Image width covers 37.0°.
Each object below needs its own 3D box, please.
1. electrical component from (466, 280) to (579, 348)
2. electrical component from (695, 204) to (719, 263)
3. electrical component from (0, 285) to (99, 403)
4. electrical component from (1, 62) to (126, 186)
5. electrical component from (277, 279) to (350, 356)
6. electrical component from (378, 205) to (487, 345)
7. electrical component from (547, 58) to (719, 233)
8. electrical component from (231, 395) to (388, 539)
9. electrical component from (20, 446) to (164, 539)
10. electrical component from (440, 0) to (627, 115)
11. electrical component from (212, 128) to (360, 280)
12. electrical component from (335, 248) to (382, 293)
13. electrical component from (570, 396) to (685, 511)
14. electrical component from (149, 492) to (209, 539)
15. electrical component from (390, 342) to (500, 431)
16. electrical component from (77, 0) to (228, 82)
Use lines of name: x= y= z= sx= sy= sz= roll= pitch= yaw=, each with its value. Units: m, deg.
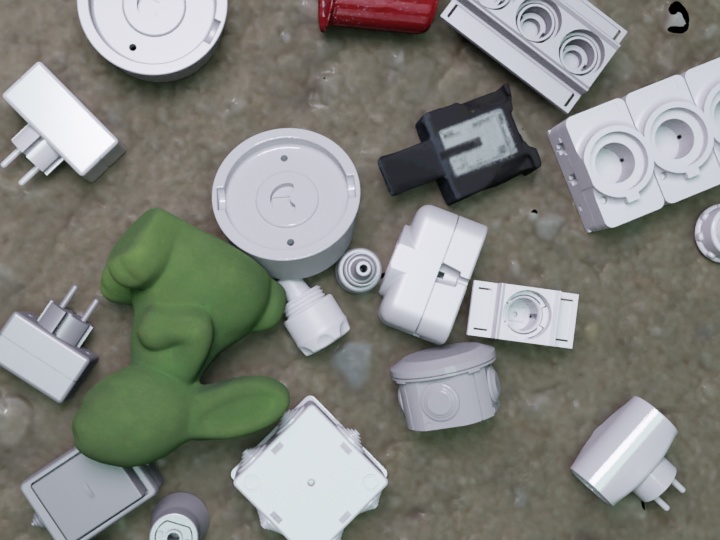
electrical component: x=0.122 y=0.034 z=0.822 sx=0.081 sy=0.064 sz=0.042 roll=8 pitch=88 yaw=-4
electrical component: x=0.295 y=-0.030 z=0.840 sx=0.048 sy=0.062 sz=0.048 roll=0 pitch=88 yaw=-5
electrical component: x=-0.225 y=0.048 z=0.800 sx=0.066 sy=0.047 sz=0.076 roll=34 pitch=85 yaw=-3
electrical component: x=-0.234 y=-0.096 z=0.804 sx=0.076 sy=0.047 sz=0.083 roll=-45 pitch=92 yaw=-5
electrical component: x=-0.040 y=0.030 z=0.819 sx=0.043 sy=0.043 sz=0.062 roll=-32 pitch=90 yaw=-5
electrical component: x=0.052 y=0.002 z=0.819 sx=0.059 sy=0.053 sz=0.095 roll=21 pitch=83 yaw=0
electrical component: x=0.237 y=-0.099 z=0.837 sx=0.150 sy=0.062 sz=0.089 roll=-22 pitch=90 yaw=-5
electrical component: x=-0.038 y=0.157 z=0.812 sx=0.100 sy=0.048 sz=0.099 roll=-45 pitch=92 yaw=-5
electrical component: x=-0.202 y=0.162 z=0.791 sx=0.096 sy=0.061 sz=0.061 roll=-34 pitch=91 yaw=-5
electrical component: x=0.131 y=-0.186 z=0.830 sx=0.121 sy=0.063 sz=0.078 roll=37 pitch=86 yaw=-3
electrical component: x=-0.053 y=-0.044 z=0.806 sx=0.108 sy=0.060 sz=0.108 roll=-1 pitch=67 yaw=1
electrical component: x=0.000 y=0.000 z=0.814 sx=0.035 sy=0.061 sz=0.035 roll=0 pitch=88 yaw=-5
electrical component: x=0.218 y=0.153 z=0.836 sx=0.079 sy=0.044 sz=0.077 roll=43 pitch=85 yaw=-2
electrical component: x=-0.135 y=0.191 z=0.794 sx=0.044 sy=0.065 sz=0.044 roll=0 pitch=88 yaw=-5
electrical component: x=0.066 y=0.086 z=0.809 sx=0.080 sy=0.080 sz=0.051 roll=-12 pitch=94 yaw=-5
electrical component: x=-0.153 y=-0.193 z=0.807 sx=0.108 sy=0.060 sz=0.108 roll=0 pitch=88 yaw=-5
